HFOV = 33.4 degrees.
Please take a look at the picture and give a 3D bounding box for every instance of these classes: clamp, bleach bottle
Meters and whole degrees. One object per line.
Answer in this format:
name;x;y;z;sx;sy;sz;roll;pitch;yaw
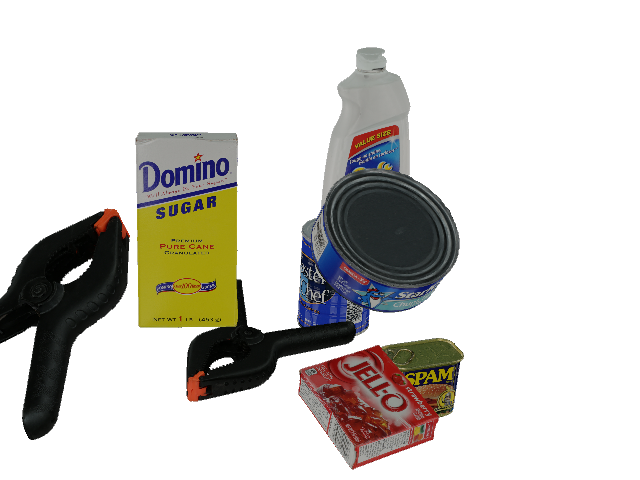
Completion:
clamp;-0.193;0.046;0.713;0.120;0.171;0.039;15;-38;16
clamp;-0.067;0.112;1.134;0.165;0.036;0.209;15;29;18
bleach bottle;0.044;-0.080;1.146;0.102;0.251;0.068;-3;25;-6

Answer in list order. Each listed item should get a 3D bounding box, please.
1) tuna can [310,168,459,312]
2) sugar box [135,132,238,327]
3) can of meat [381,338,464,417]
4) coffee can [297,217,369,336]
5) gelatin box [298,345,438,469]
tuna can;0.038;0.000;0.643;0.086;0.086;0.034;0;-35;-22
sugar box;-0.122;-0.010;0.979;0.093;0.176;0.048;-1;14;-5
can of meat;0.121;0.175;1.322;0.102;0.084;0.057;-6;26;-21
coffee can;0.022;0.050;1.472;0.103;0.140;0.103;3;24;-1
gelatin box;0.035;0.124;0.811;0.073;0.030;0.089;-14;41;-25
